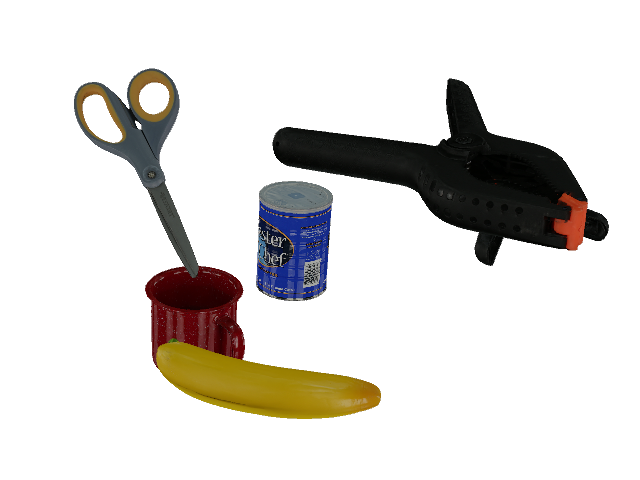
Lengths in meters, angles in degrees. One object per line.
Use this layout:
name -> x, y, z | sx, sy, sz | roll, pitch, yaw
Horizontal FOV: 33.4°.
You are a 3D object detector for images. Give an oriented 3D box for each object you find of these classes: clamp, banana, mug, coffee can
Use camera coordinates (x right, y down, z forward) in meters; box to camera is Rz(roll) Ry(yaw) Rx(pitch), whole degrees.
clamp -> 0.190, -0.035, 0.990 | 0.120, 0.039, 0.171 | -3, 33, -2
banana -> -0.054, 0.104, 0.811 | 0.198, 0.037, 0.069 | 12, 27, 27
mug -> -0.114, 0.085, 1.027 | 0.117, 0.081, 0.093 | 25, 33, 37
clamp -> 0.078, -0.047, 0.675 | 0.164, 0.036, 0.210 | -17, 34, -23
coffee can -> -0.038, 0.000, 1.499 | 0.103, 0.140, 0.103 | 3, 25, -2

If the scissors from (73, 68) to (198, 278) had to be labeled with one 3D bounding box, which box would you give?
scissors -> -0.127, -0.068, 0.879 | 0.096, 0.202, 0.016 | -37, -20, -14
